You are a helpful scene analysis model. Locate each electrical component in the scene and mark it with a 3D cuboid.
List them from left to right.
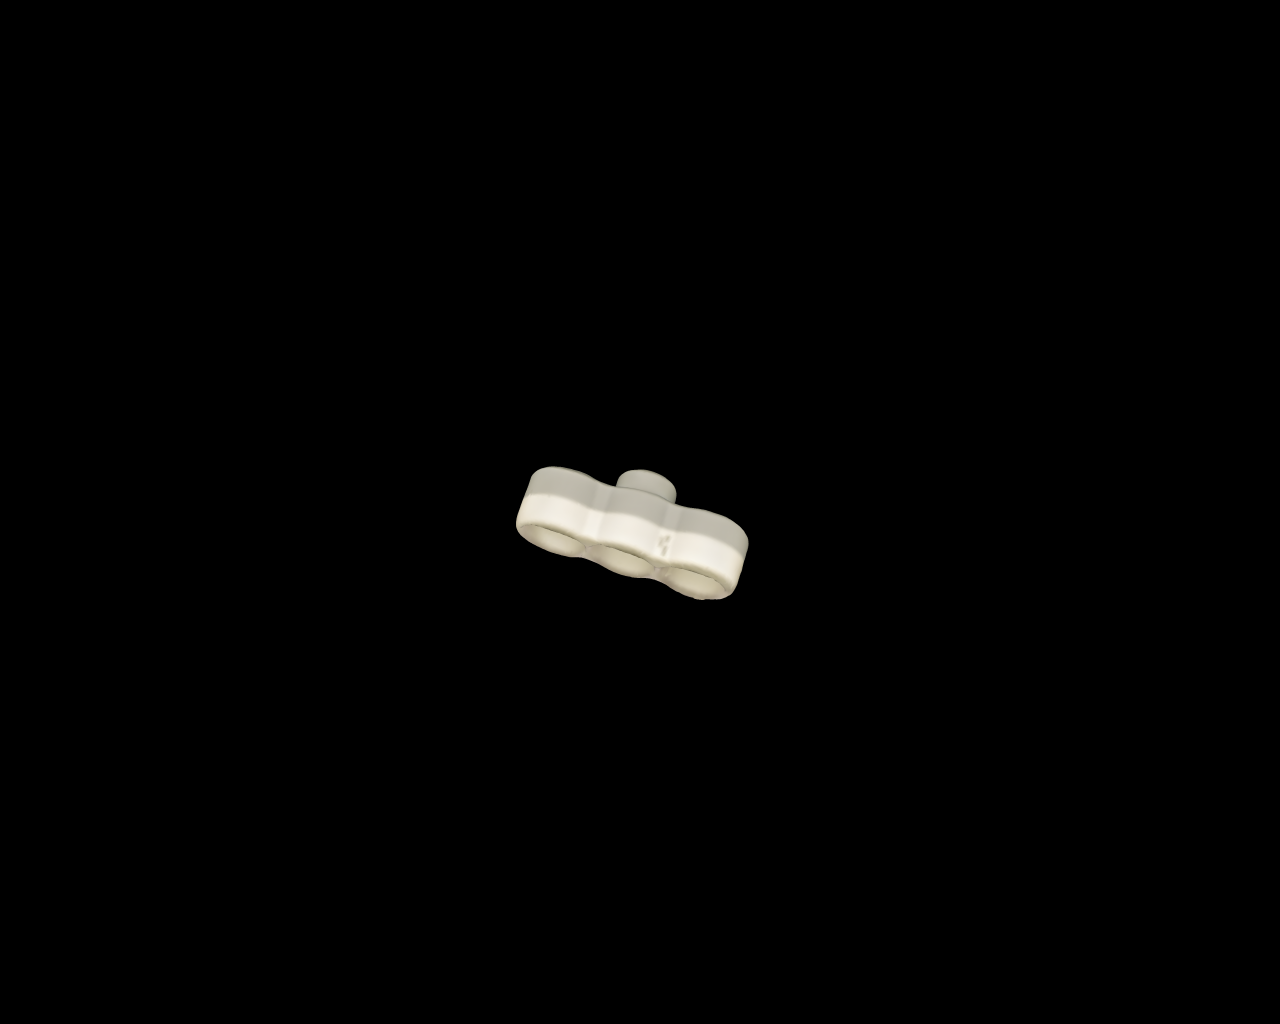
[{"bbox_3d":[0.001,-0.003,0.650,0.138,0.074,0.052,17,-22,7],"label":"electrical component"}]
